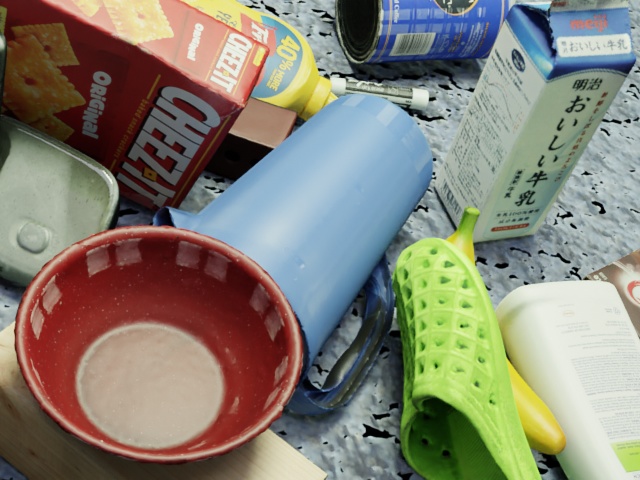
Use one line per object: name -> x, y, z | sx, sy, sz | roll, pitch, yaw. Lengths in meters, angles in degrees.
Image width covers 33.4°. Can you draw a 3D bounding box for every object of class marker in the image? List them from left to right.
marker -> 0.039, -0.136, 0.974 | 0.121, 0.020, 0.020 | 7, 50, -11

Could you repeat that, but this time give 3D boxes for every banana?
banana -> 0.121, 0.075, 0.790 | 0.037, 0.070, 0.198 | -5, 61, -27

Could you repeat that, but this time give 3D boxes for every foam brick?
foam brick -> -0.065, -0.084, 0.877 | 0.078, 0.053, 0.051 | 19, 48, 0

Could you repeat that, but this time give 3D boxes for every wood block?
wood block -> -0.110, 0.131, 0.658 | 0.206, 0.090, 0.090 | 35, 50, 14

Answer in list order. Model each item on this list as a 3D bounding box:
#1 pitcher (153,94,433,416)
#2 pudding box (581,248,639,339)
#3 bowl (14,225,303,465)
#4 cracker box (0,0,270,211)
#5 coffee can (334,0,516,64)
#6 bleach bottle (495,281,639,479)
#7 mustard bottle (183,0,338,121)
pitcher -> -0.005, 0.001, 0.786 | 0.145, 0.149, 0.242 | 20, 43, 21
pudding box -> 0.274, 0.064, 0.864 | 0.089, 0.039, 0.113 | -22, 60, -31
bowl -> -0.094, 0.069, 0.617 | 0.162, 0.055, 0.162 | 9, 48, -10
cracker box -> -0.168, -0.120, 0.772 | 0.213, 0.164, 0.072 | 27, 53, -12
coffee can -> 0.098, -0.220, 1.006 | 0.140, 0.103, 0.103 | -6, 53, -21
bleach bottle -> 0.209, 0.149, 0.759 | 0.102, 0.068, 0.251 | -3, 54, -19
mustard bottle -> -0.064, -0.154, 0.916 | 0.191, 0.058, 0.096 | 28, 63, -12
